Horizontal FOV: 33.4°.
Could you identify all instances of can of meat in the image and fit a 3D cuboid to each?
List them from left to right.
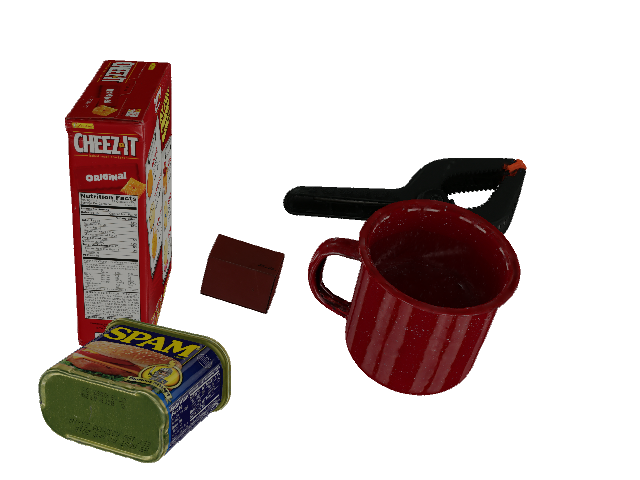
[{"bbox_3d":[-0.124,0.099,0.713,0.102,0.057,0.083,11,22,21],"label":"can of meat"}]

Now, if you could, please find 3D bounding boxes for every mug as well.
[{"bbox_3d":[0.049,0.033,0.626,0.117,0.082,0.093,15,42,2],"label":"mug"}]

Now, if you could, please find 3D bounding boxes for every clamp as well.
[{"bbox_3d":[0.096,-0.013,0.887,0.209,0.036,0.165,-19,52,-23],"label":"clamp"}]

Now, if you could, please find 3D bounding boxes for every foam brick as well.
[{"bbox_3d":[-0.085,0.036,1.159,0.078,0.051,0.053,18,30,2],"label":"foam brick"}]

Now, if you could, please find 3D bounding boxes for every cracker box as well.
[{"bbox_3d":[-0.175,-0.034,0.947,0.072,0.214,0.164,2,26,-1],"label":"cracker box"}]
